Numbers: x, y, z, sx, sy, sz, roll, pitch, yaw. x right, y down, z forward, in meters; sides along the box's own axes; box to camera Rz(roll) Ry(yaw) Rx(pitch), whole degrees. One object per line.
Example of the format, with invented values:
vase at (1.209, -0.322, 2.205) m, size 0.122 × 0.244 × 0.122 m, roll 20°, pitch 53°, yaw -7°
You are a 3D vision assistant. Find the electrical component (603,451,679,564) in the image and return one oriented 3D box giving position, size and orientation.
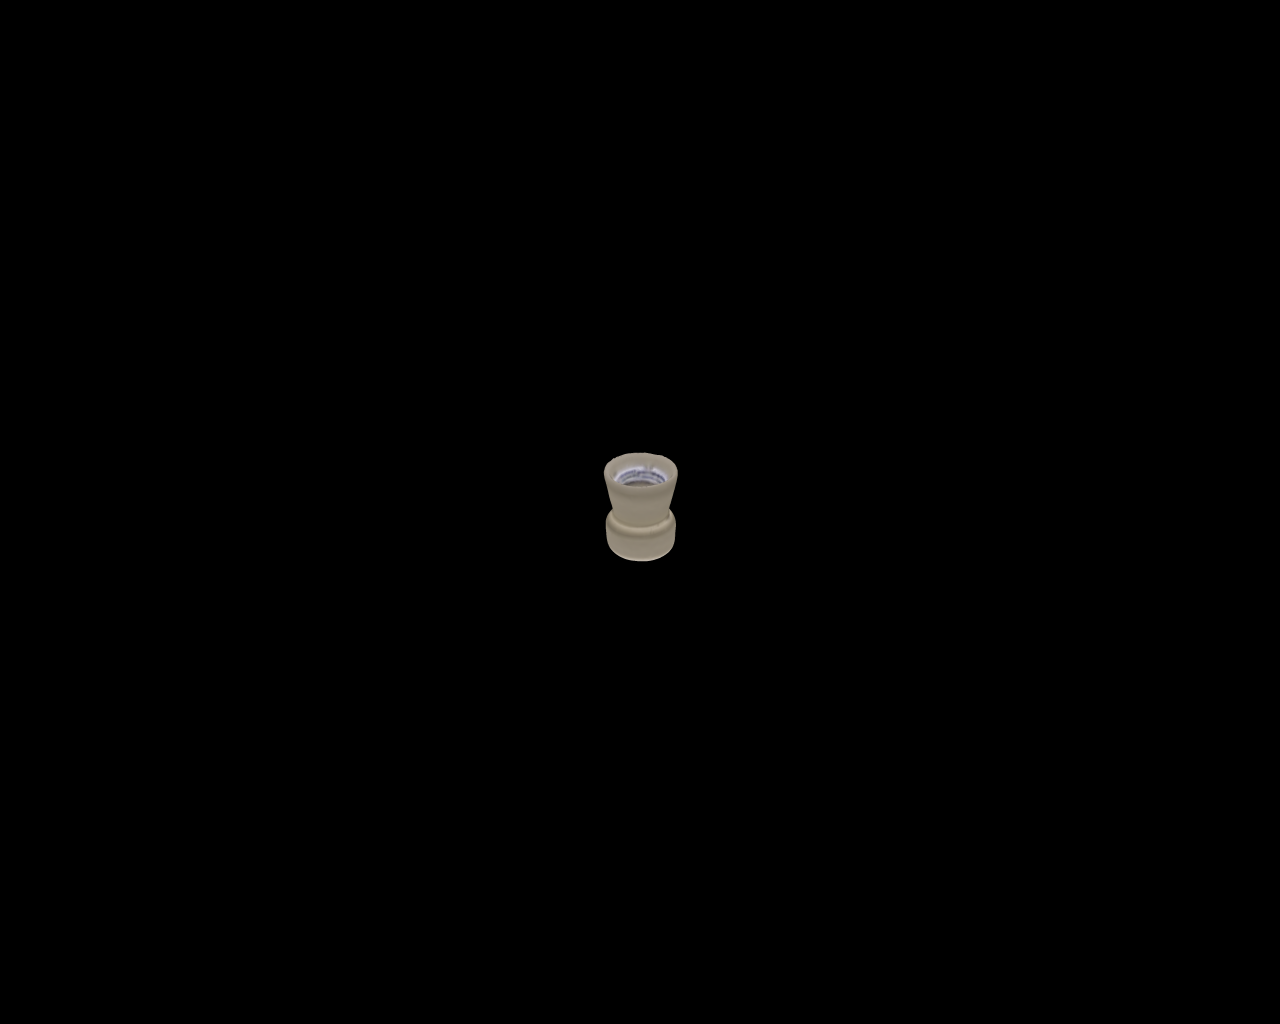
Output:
electrical component at (0.001, -0.003, 0.650) m, size 0.045 × 0.055 × 0.045 m, roll 0°, pitch 32°, yaw 0°
